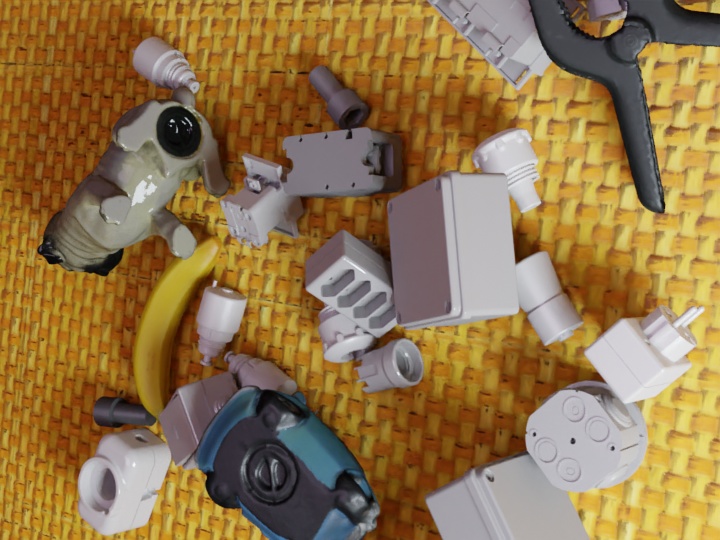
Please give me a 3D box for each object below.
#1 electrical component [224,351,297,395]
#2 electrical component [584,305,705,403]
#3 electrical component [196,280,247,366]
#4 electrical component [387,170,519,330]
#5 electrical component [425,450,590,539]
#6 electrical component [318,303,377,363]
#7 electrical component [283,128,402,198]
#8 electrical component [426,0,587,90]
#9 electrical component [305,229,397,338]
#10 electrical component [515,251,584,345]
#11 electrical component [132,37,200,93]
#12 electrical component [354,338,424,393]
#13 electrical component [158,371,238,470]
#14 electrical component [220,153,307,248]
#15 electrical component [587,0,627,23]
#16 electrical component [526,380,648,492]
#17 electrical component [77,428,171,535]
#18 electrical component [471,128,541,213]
[{"bbox_3d":[-0.092,0.099,0.968,0.078,0.040,0.040,35,108,28],"label":"electrical component"},{"bbox_3d":[0.210,0.050,0.756,0.076,0.066,0.047,-46,66,23],"label":"electrical component"},{"bbox_3d":[-0.132,0.051,0.995,0.040,0.040,0.078,23,102,31],"label":"electrical component"},{"bbox_3d":[0.069,-0.013,0.825,0.109,0.056,0.108,160,107,-67],"label":"electrical component"},{"bbox_3d":[0.115,0.196,0.791,0.056,0.109,0.108,-35,71,31],"label":"electrical component"},{"bbox_3d":[-0.016,0.045,0.918,0.048,0.048,0.062,-33,65,29],"label":"electrical component"},{"bbox_3d":[-0.013,-0.089,0.909,0.089,0.056,0.050,-2,88,33],"label":"electrical component"},{"bbox_3d":[0.102,-0.210,0.831,0.078,0.063,0.121,-50,65,23],"label":"electrical component"},{"bbox_3d":[0.000,0.000,0.895,0.047,0.083,0.075,-40,31,26],"label":"electrical component"},{"bbox_3d":[0.140,0.024,0.818,0.044,0.044,0.065,-37,75,27],"label":"electrical component"},{"bbox_3d":[-0.183,-0.192,1.031,0.078,0.040,0.040,37,109,28],"label":"electrical component"},{"bbox_3d":[0.023,0.081,0.894,0.046,0.040,0.040,-21,78,37],"label":"electrical component"},{"bbox_3d":[-0.138,0.135,0.961,0.061,0.061,0.096,67,154,14],"label":"electrical component"},{"bbox_3d":[-0.086,-0.057,0.945,0.042,0.064,0.081,21,141,32],"label":"electrical component"},{"bbox_3d":[0.194,-0.215,0.782,0.066,0.048,0.055,-8,93,33],"label":"electrical component"},{"bbox_3d":[0.166,0.123,0.792,0.080,0.051,0.080,0,89,33],"label":"electrical component"},{"bbox_3d":[-0.233,0.206,1.048,0.054,0.059,0.095,30,105,30],"label":"electrical component"},{"bbox_3d":[0.119,-0.075,0.831,0.048,0.048,0.062,-30,80,29],"label":"electrical component"}]
